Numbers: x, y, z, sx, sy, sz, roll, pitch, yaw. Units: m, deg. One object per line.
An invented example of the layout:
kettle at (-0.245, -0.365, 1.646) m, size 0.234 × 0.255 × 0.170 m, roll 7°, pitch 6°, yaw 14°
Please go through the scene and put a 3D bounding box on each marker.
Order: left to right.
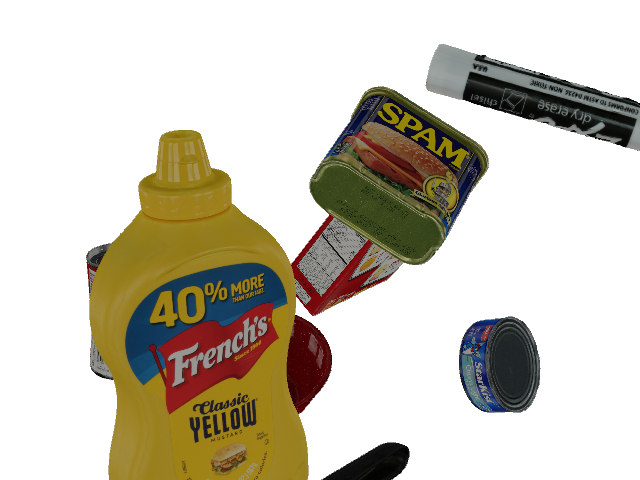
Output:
marker at (0.100, -0.049, 0.402) m, size 0.121 × 0.020 × 0.020 m, roll 18°, pitch 4°, yaw 11°

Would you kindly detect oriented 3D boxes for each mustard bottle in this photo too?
mustard bottle at (-0.057, 0.043, 0.496) m, size 0.096 × 0.192 × 0.058 m, roll -12°, pitch 22°, yaw -25°

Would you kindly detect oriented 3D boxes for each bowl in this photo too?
bowl at (-0.067, 0.139, 1.065) m, size 0.162 × 0.055 × 0.162 m, roll -2°, pitch 37°, yaw 2°

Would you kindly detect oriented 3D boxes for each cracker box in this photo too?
cracker box at (0.071, -0.021, 1.245) m, size 0.163 × 0.072 × 0.214 m, roll -22°, pitch -24°, yaw -49°

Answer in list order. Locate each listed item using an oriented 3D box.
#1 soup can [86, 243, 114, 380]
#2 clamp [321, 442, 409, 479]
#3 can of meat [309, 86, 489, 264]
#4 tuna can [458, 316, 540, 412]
soup can at (-0.163, 0.060, 0.905) m, size 0.068 × 0.102 × 0.068 m, roll 3°, pitch 18°, yaw -1°
clamp at (-0.028, 0.187, 0.671) m, size 0.210 × 0.036 × 0.164 m, roll -2°, pitch 28°, yaw 4°
can of meat at (0.052, -0.044, 0.727) m, size 0.102 × 0.083 × 0.058 m, roll 33°, pitch -40°, yaw 1°
tuna can at (0.162, 0.113, 0.964) m, size 0.034 × 0.086 × 0.085 m, roll -10°, pitch -7°, yaw 42°
